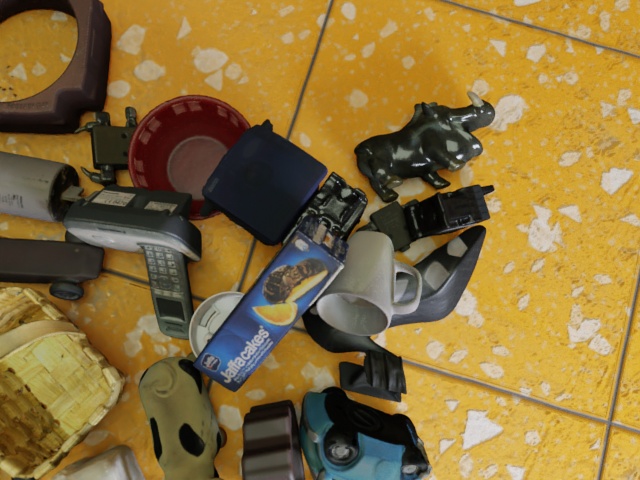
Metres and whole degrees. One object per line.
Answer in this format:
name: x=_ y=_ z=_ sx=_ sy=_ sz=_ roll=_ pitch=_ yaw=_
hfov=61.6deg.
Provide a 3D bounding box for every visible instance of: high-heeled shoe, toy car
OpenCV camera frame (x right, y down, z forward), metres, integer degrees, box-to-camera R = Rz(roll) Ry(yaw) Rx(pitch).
high-heeled shoe: x=0.094 y=0.050 z=0.680 sx=0.145 sy=0.086 sz=0.249 roll=28 pitch=63 yaw=30
toy car: x=-0.369 y=0.027 z=0.663 sx=0.202 sy=0.053 sz=0.089 roll=3 pitch=61 yaw=-3
toy car: x=0.041 y=0.248 z=0.626 sx=0.162 sy=0.109 sz=0.102 roll=22 pitch=104 yaw=-11

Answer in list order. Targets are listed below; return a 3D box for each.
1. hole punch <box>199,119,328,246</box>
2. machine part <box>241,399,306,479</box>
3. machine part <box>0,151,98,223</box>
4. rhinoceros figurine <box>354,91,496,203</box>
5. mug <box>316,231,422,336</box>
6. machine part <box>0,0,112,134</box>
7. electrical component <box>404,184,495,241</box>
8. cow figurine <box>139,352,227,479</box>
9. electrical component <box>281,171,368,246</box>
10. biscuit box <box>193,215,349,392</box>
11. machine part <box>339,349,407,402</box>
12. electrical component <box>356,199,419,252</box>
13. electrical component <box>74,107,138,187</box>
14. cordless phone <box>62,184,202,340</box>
hole punch: x=-0.063 y=-0.063 z=0.619 sx=0.116 sy=0.092 sz=0.142 roll=36 pitch=84 yaw=-9
machine part: x=-0.047 y=0.262 z=0.581 sx=0.056 sy=0.179 sz=0.179 roll=-7 pitch=82 yaw=0
machine part: x=-0.397 y=-0.072 z=0.665 sx=0.243 sy=0.079 sz=0.079 roll=12 pitch=81 yaw=0
rhinoceros figurine: x=0.139 y=-0.123 z=0.698 sx=0.190 sy=0.073 sz=0.112 roll=-22 pitch=72 yaw=-3
mug: x=0.059 y=0.041 z=0.600 sx=0.110 sy=0.080 sz=0.107 roll=-2 pitch=48 yaw=23
machine part: x=-0.380 y=-0.241 z=0.688 sx=0.202 sy=0.087 sz=0.201 roll=1 pitch=82 yaw=-3
electrical component: x=0.173 y=-0.037 z=0.679 sx=0.119 sy=0.075 sz=0.047 roll=-10 pitch=82 yaw=-33
cow figurine: x=-0.150 y=0.227 z=0.602 sx=0.085 sy=0.127 sz=0.195 roll=-17 pitch=80 yaw=-1
electrical component: x=-0.001 y=-0.002 z=0.648 sx=0.058 sy=0.115 sz=0.134 roll=34 pitch=82 yaw=7
biscuit box: x=-0.053 y=0.071 z=0.572 sx=0.059 sy=0.063 sz=0.202 roll=37 pitch=109 yaw=-5
machine part: x=0.063 y=0.159 z=0.614 sx=0.084 sy=0.138 sz=0.039 roll=21 pitch=68 yaw=2
electrical component: x=0.097 y=-0.014 z=0.700 sx=0.094 sy=0.021 sz=0.063 roll=-29 pitch=83 yaw=-7
electrical component: x=-0.270 y=-0.119 z=0.696 sx=0.078 sy=0.045 sz=0.102 roll=-10 pitch=83 yaw=-32
cordless phone: x=-0.211 y=0.034 z=0.641 sx=0.147 sy=0.089 sz=0.184 roll=7 pitch=121 yaw=10
